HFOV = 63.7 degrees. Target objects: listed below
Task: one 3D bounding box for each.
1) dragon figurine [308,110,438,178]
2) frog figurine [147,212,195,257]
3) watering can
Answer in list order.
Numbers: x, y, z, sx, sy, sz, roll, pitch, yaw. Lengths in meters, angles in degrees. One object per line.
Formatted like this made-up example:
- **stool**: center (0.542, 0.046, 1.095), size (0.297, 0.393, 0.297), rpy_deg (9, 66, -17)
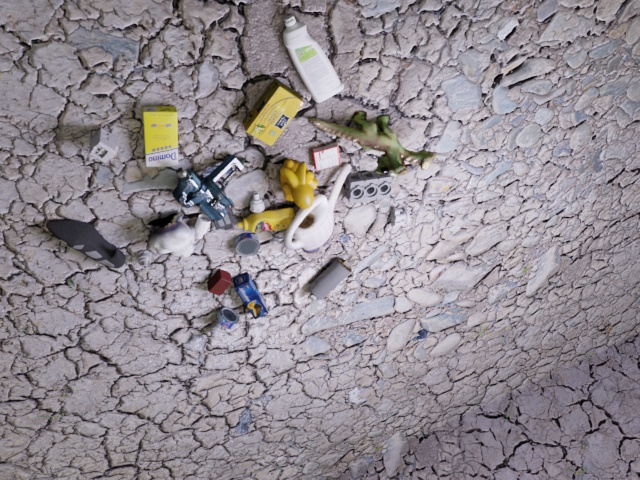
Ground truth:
- **dragon figurine**: center (0.177, -0.284, 1.594), size (0.411, 0.248, 0.119), rpy_deg (0, 132, -24)
- **frog figurine**: center (-0.464, 0.004, 1.653), size (0.139, 0.124, 0.156), rpy_deg (-32, 122, -20)
- **watering can**: center (0.005, -0.088, 1.750), size (0.351, 0.105, 0.220), rpy_deg (-49, 156, -16)
